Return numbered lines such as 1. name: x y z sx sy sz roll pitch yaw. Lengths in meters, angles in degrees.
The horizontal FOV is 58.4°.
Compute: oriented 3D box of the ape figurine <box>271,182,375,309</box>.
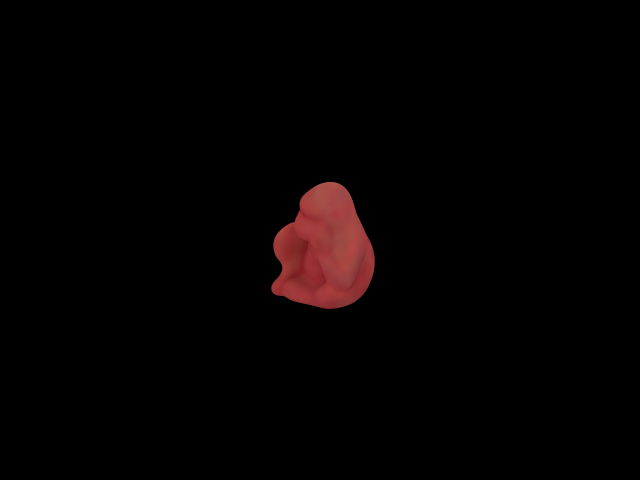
1. ape figurine: 0.004 0.001 0.400 0.076 0.092 0.077 -11 35 -15
